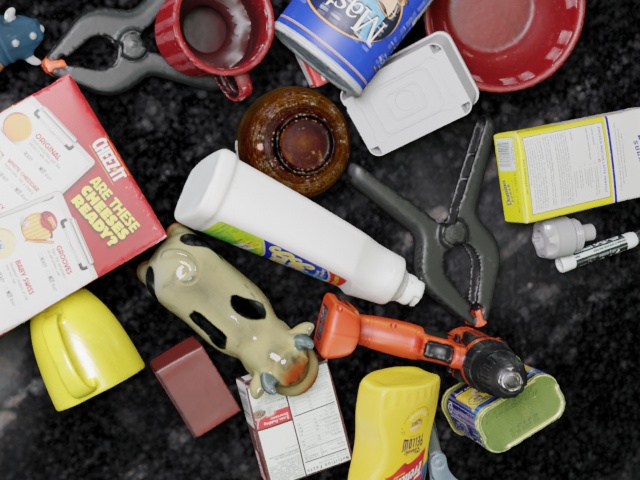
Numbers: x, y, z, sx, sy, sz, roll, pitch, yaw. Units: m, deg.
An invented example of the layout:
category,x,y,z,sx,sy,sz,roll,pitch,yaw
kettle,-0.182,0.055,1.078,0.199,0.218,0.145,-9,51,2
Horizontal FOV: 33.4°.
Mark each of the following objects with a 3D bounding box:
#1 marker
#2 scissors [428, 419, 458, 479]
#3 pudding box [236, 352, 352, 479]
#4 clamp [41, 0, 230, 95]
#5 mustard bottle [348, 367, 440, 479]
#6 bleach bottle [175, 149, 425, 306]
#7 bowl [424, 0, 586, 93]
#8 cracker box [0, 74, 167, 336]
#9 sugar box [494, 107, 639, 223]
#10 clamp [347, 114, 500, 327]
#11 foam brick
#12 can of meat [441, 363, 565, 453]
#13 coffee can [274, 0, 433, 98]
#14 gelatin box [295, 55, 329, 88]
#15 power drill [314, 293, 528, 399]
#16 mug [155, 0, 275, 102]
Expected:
category,x,y,z,sx,sy,sz,roll,pitch,yaw
marker,0.309,0.008,1.143,0.121,0.020,0.020,-18,100,-13
scissors,0.141,0.238,1.121,0.096,0.016,0.202,1,95,-17
pudding box,-0.024,0.179,1.058,0.090,0.039,0.113,-17,102,-16
clamp,-0.167,-0.172,0.985,0.171,0.039,0.120,-27,97,-14
mustard bottle,0.069,0.227,1.067,0.096,0.058,0.192,-6,107,-49
bleach bottle,-0.007,0.001,1.009,0.250,0.103,0.068,26,73,-20
bowl,0.176,-0.229,1.056,0.162,0.055,0.162,-2,104,-7
cracker box,-0.267,-0.019,0.918,0.213,0.072,0.164,-32,104,-11
sugar box,0.268,-0.079,1.099,0.176,0.048,0.093,-12,99,-25
clamp,0.119,-0.009,1.079,0.164,0.036,0.210,-14,97,-15
foam brick,-0.120,0.139,1.021,0.051,0.053,0.078,-32,104,-10
can of meat,0.188,0.167,1.092,0.102,0.084,0.057,-30,103,-11
coffee can,0.038,-0.215,0.963,0.102,0.103,0.140,38,92,-16
gelatin box,0.017,-0.199,1.037,0.089,0.030,0.073,-27,101,-11
power drill,0.093,0.103,1.018,0.187,0.184,0.057,15,90,-7
mug,-0.093,-0.179,0.952,0.093,0.082,0.117,-31,105,-20
